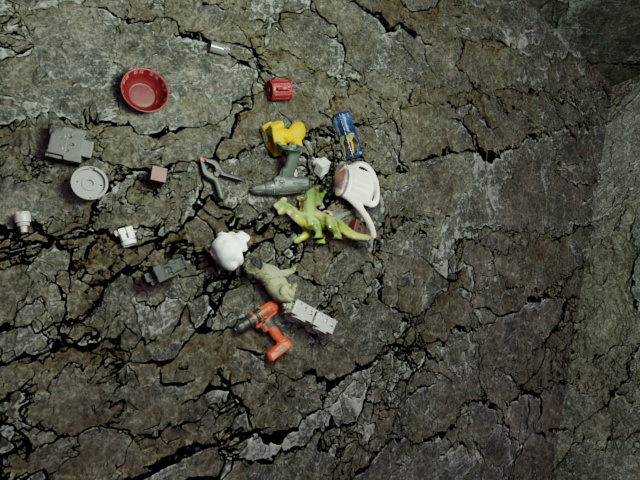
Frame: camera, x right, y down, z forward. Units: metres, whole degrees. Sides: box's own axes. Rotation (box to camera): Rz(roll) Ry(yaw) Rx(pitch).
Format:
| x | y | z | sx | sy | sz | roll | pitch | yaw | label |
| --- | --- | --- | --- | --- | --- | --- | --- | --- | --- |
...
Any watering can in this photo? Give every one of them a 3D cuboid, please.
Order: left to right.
| x | y | z | sx | sy | sz | roll | pitch | yaw | label |
| --- | --- | --- | --- | --- | --- | --- | --- | --- | --- |
| 0.155 | -0.187 | 2.120 | 0.223 | 0.102 | 0.355 | 17 | 59 | -27 | watering can |

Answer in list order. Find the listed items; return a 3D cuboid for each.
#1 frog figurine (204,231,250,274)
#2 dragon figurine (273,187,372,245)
| x | y | z | sx | sy | sz | roll | pitch | yaw | label |
| --- | --- | --- | --- | --- | --- | --- | --- | --- | --- |
| -0.309 | 0.031 | 1.807 | 0.161 | 0.120 | 0.138 | -30 | 77 | -20 | frog figurine |
| 0.006 | -0.102 | 2.027 | 0.411 | 0.120 | 0.246 | 0 | 72 | -26 | dragon figurine |
